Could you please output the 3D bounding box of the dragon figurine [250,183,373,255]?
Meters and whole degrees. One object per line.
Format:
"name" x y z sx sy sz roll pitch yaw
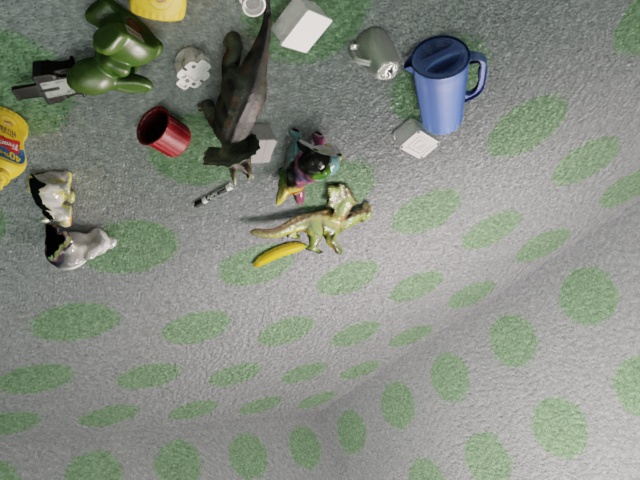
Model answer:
"dragon figurine" 0.005 -0.080 1.593 0.409 0.124 0.239 7 122 -39

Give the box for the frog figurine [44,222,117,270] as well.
"frog figurine" -0.625 0.022 1.347 0.137 0.124 0.158 2 170 31
